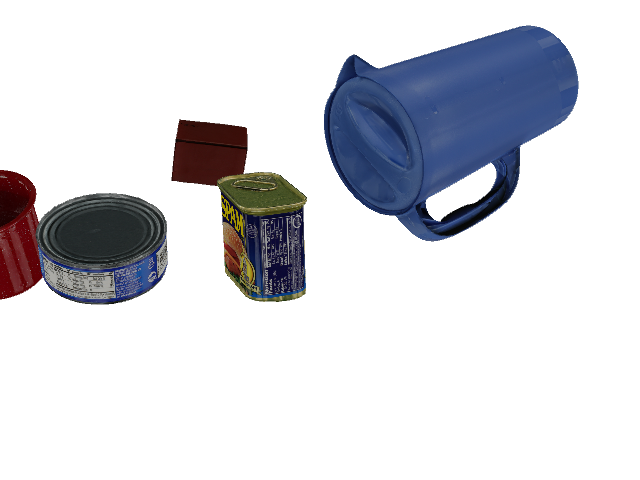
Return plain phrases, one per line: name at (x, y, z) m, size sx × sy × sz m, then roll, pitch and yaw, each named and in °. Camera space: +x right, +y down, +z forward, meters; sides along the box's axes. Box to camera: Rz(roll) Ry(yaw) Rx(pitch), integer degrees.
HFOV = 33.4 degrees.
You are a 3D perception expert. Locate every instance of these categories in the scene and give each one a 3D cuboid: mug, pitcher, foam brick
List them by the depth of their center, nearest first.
mug at (-0.291, -0.010, 0.945) m, size 0.093 × 0.081 × 0.117 m, roll -14°, pitch 42°, yaw -11°
pitcher at (0.137, -0.115, 1.023) m, size 0.242 × 0.149 × 0.145 m, roll -25°, pitch 46°, yaw -32°
foam brick at (-0.120, -0.095, 1.164) m, size 0.078 × 0.051 × 0.053 m, roll 6°, pitch 30°, yaw -6°

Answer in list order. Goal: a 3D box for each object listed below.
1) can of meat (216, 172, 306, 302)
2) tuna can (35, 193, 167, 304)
can of meat at (-0.049, -0.003, 0.897) m, size 0.057 × 0.084 × 0.102 m, roll -9°, pitch 21°, yaw -18°
tuna can at (-0.145, 0.005, 0.714) m, size 0.086 × 0.034 × 0.086 m, roll 2°, pitch 35°, yaw -1°
